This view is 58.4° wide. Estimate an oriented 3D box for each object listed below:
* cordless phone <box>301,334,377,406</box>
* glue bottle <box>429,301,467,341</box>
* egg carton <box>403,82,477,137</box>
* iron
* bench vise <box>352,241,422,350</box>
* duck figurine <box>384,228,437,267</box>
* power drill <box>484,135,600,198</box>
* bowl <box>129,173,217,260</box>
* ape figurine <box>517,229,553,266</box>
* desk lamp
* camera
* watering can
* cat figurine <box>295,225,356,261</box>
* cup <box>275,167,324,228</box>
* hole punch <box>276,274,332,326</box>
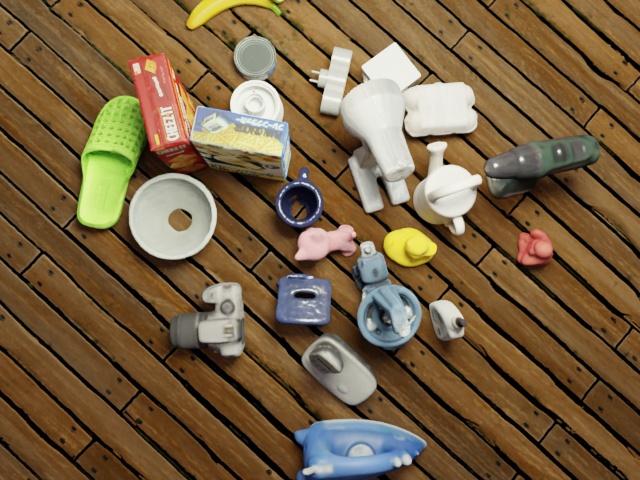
[{"bbox_3d":[0.039,0.243,1.048,0.147,0.185,0.094,39,85,2],"label":"cordless phone"},{"bbox_3d":[0.245,0.153,1.071,0.037,0.173,0.078,-12,85,-3],"label":"glue bottle"},{"bbox_3d":[0.241,-0.264,1.160,0.150,0.069,0.107,-6,85,-3],"label":"egg carton"},{"bbox_3d":[0.082,0.401,1.058,0.258,0.141,0.119,-4,85,-3],"label":"iron"},{"bbox_3d":[0.108,0.110,1.046,0.121,0.219,0.207,-35,87,-5],"label":"bench vise"},{"bbox_3d":[0.180,0.012,1.125,0.104,0.086,0.077,11,84,-1],"label":"duck figurine"},{"bbox_3d":[0.393,-0.138,1.085,0.229,0.208,0.076,-15,85,-3],"label":"power drill"},{"bbox_3d":[-0.279,-0.042,1.117,0.167,0.074,0.167,0,85,-2],"label":"bowl"},{"bbox_3d":[0.430,0.019,1.131,0.078,0.092,0.076,-43,88,-5],"label":"ape figurine"},{"bbox_3d":[0.115,-0.173,1.075,0.118,0.213,0.203,-19,86,-4],"label":"desk lamp"},{"bbox_3d":[-0.214,0.155,1.088,0.137,0.100,0.143,-3,85,-2],"label":"camera"},{"bbox_3d":[0.239,-0.097,1.083,0.101,0.194,0.173,-38,87,-5],"label":"watering can"},{"bbox_3d":[0.010,0.004,1.103,0.128,0.117,0.067,-12,85,-3],"label":"cat figurine"},{"bbox_3d":[-0.039,-0.078,1.119,0.091,0.095,0.118,7,85,-1],"label":"cup"},{"bbox_3d":[-0.033,0.116,1.104,0.108,0.091,0.101,3,85,-2],"label":"hole punch"}]
